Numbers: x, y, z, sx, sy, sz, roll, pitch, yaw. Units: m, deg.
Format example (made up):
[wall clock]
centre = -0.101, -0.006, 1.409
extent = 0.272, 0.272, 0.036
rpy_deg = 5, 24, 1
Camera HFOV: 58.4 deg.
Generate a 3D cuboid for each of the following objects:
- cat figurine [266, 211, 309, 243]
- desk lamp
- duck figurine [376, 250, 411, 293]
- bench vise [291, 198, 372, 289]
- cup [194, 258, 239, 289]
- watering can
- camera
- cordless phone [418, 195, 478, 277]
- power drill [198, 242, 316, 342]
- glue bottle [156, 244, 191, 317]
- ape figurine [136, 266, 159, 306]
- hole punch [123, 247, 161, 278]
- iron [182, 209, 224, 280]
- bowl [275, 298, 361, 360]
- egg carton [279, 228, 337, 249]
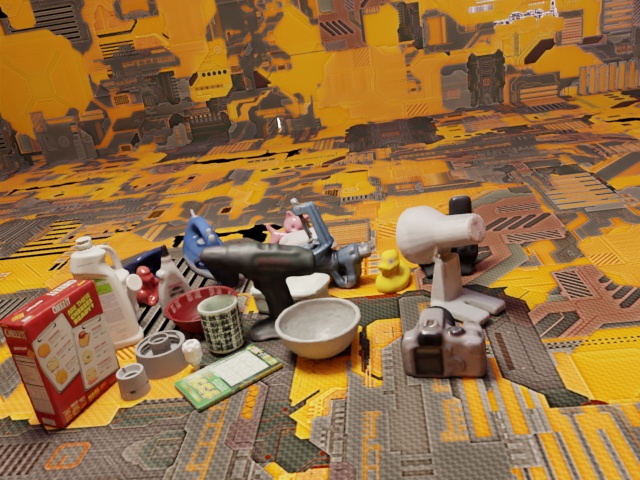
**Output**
[cat figurine]
centre = -0.089, -0.029, 1.600
extent = 0.127, 0.118, 0.067
rpy_deg = -5, 22, 9
[desk lamp]
centre = 0.263, 0.039, 1.163
extent = 0.118, 0.214, 0.202
rpy_deg = -26, 28, -37
[duck figurine]
centre = 0.165, 0.063, 1.315
extent = 0.077, 0.086, 0.105
rpy_deg = 8, 27, 37
[bench vise]
centre = 0.012, 0.000, 1.349
extent = 0.207, 0.220, 0.121
rpy_deg = -8, 22, 2
[cup]
centre = -0.249, 0.077, 1.428
extent = 0.117, 0.095, 0.091
rpy_deg = -9, 22, 0
[watering can]
centre = -0.478, 0.103, 1.317
extent = 0.172, 0.194, 0.101
rpy_deg = -5, 22, 10
[camera]
centre = 0.220, 0.166, 1.017
extent = 0.143, 0.101, 0.137
rpy_deg = -2, 23, 16
[cordless phone]
centre = 0.289, -0.014, 1.325
extent = 0.147, 0.185, 0.094
rpy_deg = -8, 22, 3
[power drill]
centre = -0.116, 0.098, 1.171
extent = 0.229, 0.209, 0.075
rpy_deg = -9, 22, 0
[glue bottle]
centre = -0.344, 0.091, 1.324
extent = 0.078, 0.173, 0.037
rpy_deg = -25, 27, -35
[ape figurine]
centre = -0.433, 0.110, 1.423
extent = 0.075, 0.092, 0.078
rpy_deg = 10, 29, 40
[hole punch]
centre = -0.475, 0.066, 1.550
extent = 0.100, 0.091, 0.109
rpy_deg = 8, 27, 36
[iron]
centre = -0.307, 0.007, 1.563
extent = 0.119, 0.141, 0.257
rpy_deg = -18, 24, -23
[bowl]
centre = 0.000, 0.180, 1.101
extent = 0.167, 0.075, 0.167
rpy_deg = -8, 22, 3
[egg carton]
centre = -0.034, 0.017, 1.531
extent = 0.150, 0.069, 0.107
rpy_deg = -14, 22, -13
